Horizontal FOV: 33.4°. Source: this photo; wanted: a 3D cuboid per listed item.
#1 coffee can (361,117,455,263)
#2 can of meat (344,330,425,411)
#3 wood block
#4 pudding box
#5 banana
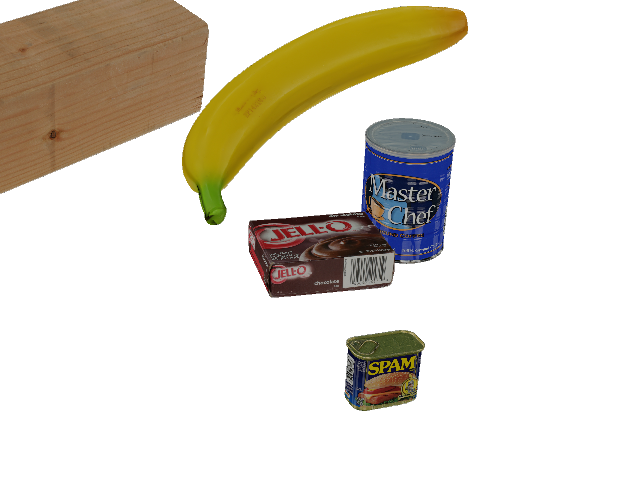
[{"bbox_3d":[0.099,-0.059,1.242,0.103,0.140,0.103,2,29,-1],"label":"coffee can"},{"bbox_3d":[0.083,0.173,1.416,0.102,0.084,0.057,-6,25,-22],"label":"can of meat"},{"bbox_3d":[-0.198,-0.127,0.858,0.090,0.091,0.205,36,45,27],"label":"wood block"},{"bbox_3d":[-0.001,0.011,0.940,0.113,0.039,0.090,-3,26,-15],"label":"pudding box"},{"bbox_3d":[-0.007,-0.078,0.571,0.070,0.197,0.037,38,-26,24],"label":"banana"}]
